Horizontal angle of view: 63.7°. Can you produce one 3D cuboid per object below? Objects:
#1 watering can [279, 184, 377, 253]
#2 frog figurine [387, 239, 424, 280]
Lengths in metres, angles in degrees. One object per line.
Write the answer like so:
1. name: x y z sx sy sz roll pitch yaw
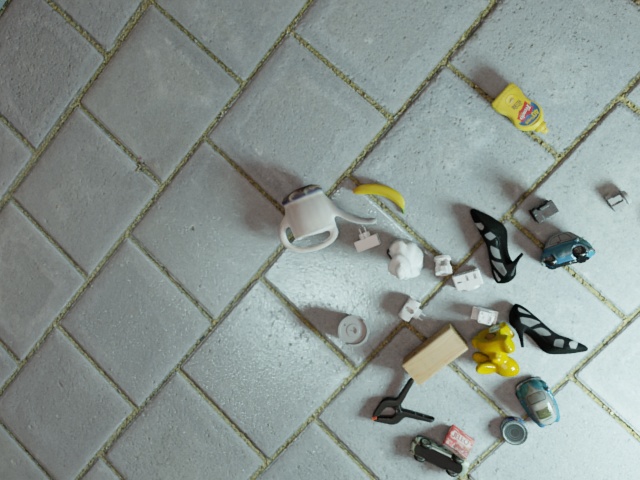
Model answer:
1. watering can: 0.005 -0.090 1.783 0.346 0.104 0.225 -20 88 14
2. frog figurine: 0.279 0.064 1.699 0.122 0.160 0.138 -25 88 12
